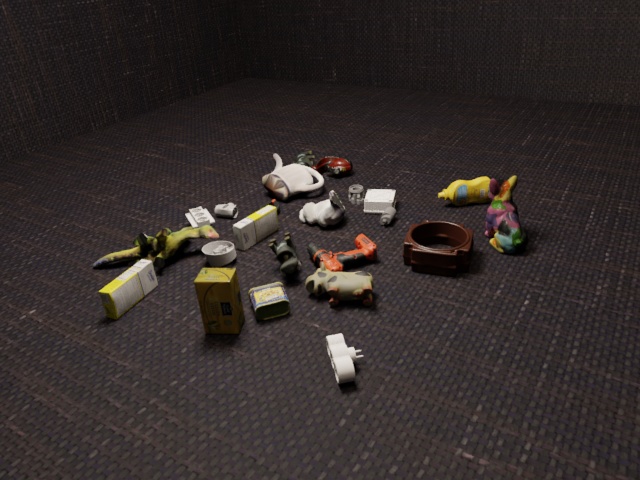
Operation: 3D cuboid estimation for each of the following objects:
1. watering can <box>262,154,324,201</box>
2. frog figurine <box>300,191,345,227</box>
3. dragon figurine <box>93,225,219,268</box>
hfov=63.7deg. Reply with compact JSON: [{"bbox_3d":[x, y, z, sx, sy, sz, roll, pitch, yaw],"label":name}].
[{"bbox_3d":[-0.145,-0.264,2.136,0.227,0.101,0.351,-28,43,-35],"label":"watering can"},{"bbox_3d":[0.006,-0.093,1.856,0.158,0.121,0.140,-36,32,18],"label":"frog figurine"},{"bbox_3d":[-0.536,0.016,1.742,0.409,0.121,0.245,-10,9,18],"label":"dragon figurine"}]
